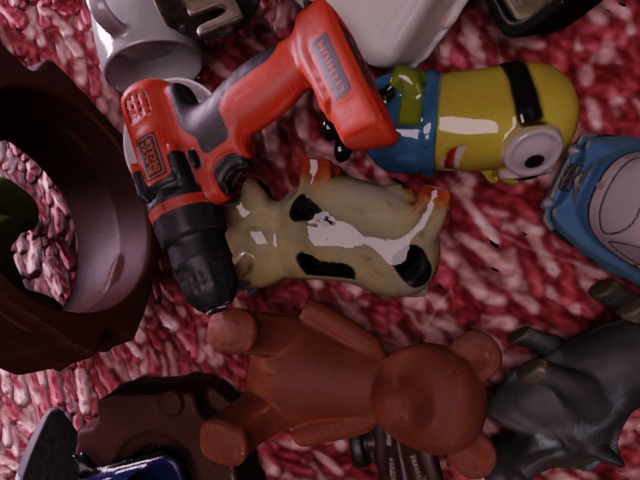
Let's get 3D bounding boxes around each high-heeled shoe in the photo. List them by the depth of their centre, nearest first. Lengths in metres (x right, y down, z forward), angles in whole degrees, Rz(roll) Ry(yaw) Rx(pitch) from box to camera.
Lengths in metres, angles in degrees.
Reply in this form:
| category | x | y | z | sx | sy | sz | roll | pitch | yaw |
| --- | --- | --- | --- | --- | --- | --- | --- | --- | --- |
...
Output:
| category | x | y | z | sx | sy | sz | roll | pitch | yaw |
| --- | --- | --- | --- | --- | --- | --- | --- | --- | --- |
| high-heeled shoe | -0.284 | 0.297 | 0.541 | 0.145 | 0.086 | 0.248 | -18 | 70 | 43 |

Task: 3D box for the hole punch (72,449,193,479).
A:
| category | x | y | z | sx | sy | sz | roll | pitch | yaw |
| --- | --- | --- | --- | --- | --- | --- | --- | --- | --- |
| hole punch | -0.162 | 0.246 | 0.431 | 0.116 | 0.092 | 0.142 | -21 | 94 | 20 |

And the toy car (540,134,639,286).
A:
| category | x | y | z | sx | sy | sz | roll | pitch | yaw |
| --- | --- | --- | --- | --- | --- | --- | --- | --- | --- |
| toy car | 0.244 | -0.016 | 0.366 | 0.162 | 0.103 | 0.109 | 27 | 98 | 8 |

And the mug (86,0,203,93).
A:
| category | x | y | z | sx | sy | sz | roll | pitch | yaw |
| --- | --- | --- | --- | --- | --- | --- | --- | --- | --- |
| mug | -0.159 | -0.189 | 0.447 | 0.081 | 0.109 | 0.107 | -24 | 75 | 19 |

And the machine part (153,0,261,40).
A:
| category | x | y | z | sx | sy | sz | roll | pitch | yaw |
| --- | --- | --- | --- | --- | --- | --- | --- | --- | --- |
| machine part | -0.103 | -0.230 | 0.406 | 0.079 | 0.079 | 0.243 | -34 | 56 | 13 |

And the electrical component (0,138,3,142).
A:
| category | x | y | z | sx | sy | sz | roll | pitch | yaw |
| --- | --- | --- | --- | --- | --- | --- | --- | --- | --- |
| electrical component | -0.336 | -0.148 | 0.481 | 0.058 | 0.115 | 0.134 | -22 | 89 | 17 |

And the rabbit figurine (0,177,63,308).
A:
| category | x | y | z | sx | sy | sz | roll | pitch | yaw |
| --- | --- | --- | --- | --- | --- | --- | --- | --- | --- |
| rabbit figurine | -0.291 | 0.043 | 0.480 | 0.121 | 0.159 | 0.170 | -39 | 101 | 3 |

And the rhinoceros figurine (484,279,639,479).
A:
| category | x | y | z | sx | sy | sz | roll | pitch | yaw |
| --- | --- | --- | --- | --- | --- | --- | --- | --- | --- |
| rhinoceros figurine | 0.195 | 0.116 | 0.407 | 0.190 | 0.073 | 0.112 | -42 | 96 | 10 |

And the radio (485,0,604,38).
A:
| category | x | y | z | sx | sy | sz | roll | pitch | yaw |
| --- | --- | --- | --- | --- | --- | --- | --- | --- | --- |
| radio | 0.144 | -0.269 | 0.357 | 0.131 | 0.073 | 0.229 | -28 | 88 | 48 |

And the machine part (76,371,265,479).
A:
| category | x | y | z | sx | sy | sz | roll | pitch | yaw |
| --- | --- | --- | --- | --- | --- | --- | --- | --- | --- |
| machine part | -0.138 | 0.209 | 0.493 | 0.180 | 0.056 | 0.179 | 1 | 95 | 14 |

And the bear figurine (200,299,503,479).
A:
| category | x | y | z | sx | sy | sz | roll | pitch | yaw |
| --- | --- | --- | --- | --- | --- | --- | --- | --- | --- |
| bear figurine | 0.026 | 0.114 | 0.399 | 0.196 | 0.132 | 0.120 | 7 | 92 | 31 |

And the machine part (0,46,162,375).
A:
| category | x | y | z | sx | sy | sz | roll | pitch | yaw |
| --- | --- | --- | --- | --- | --- | --- | --- | --- | --- |
| machine part | -0.217 | -0.018 | 0.403 | 0.087 | 0.200 | 0.201 | -16 | 46 | 20 |

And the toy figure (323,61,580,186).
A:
| category | x | y | z | sx | sy | sz | roll | pitch | yaw |
| --- | --- | --- | --- | --- | --- | --- | --- | --- | --- |
| toy figure | 0.098 | -0.091 | 0.405 | 0.180 | 0.082 | 0.089 | 7 | 96 | 15 |

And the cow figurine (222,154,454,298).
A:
| category | x | y | z | sx | sy | sz | roll | pitch | yaw |
| --- | --- | --- | --- | --- | --- | --- | --- | --- | --- |
| cow figurine | -0.001 | -0.001 | 0.435 | 0.195 | 0.085 | 0.127 | 14 | 91 | 11 |

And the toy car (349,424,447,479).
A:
| category | x | y | z | sx | sy | sz | roll | pitch | yaw |
| --- | --- | --- | --- | --- | --- | --- | --- | --- | --- |
| toy car | 0.082 | 0.230 | 0.447 | 0.089 | 0.053 | 0.202 | -11 | 92 | 16 |
